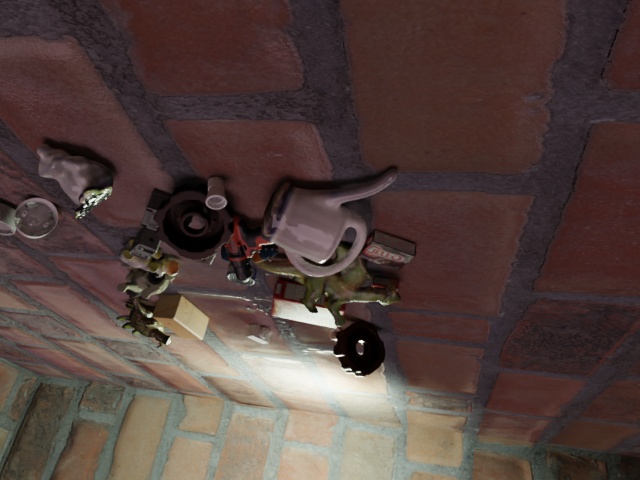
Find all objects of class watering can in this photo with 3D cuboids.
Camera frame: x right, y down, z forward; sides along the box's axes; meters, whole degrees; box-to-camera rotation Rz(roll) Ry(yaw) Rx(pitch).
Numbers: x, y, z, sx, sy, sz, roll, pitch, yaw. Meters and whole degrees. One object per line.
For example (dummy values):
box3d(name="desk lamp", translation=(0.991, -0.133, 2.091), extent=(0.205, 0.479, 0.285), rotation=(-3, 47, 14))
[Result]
box3d(name="watering can", translation=(0.003, -0.054, 1.081), extent=(0.224, 0.106, 0.340), rotation=(24, 129, -6))

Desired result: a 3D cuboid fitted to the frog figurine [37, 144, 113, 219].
box3d(name="frog figurine", translation=(-0.538, -0.147, 1.129), extent=(0.160, 0.124, 0.135), rotation=(52, 154, 2))

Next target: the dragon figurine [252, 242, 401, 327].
box3d(name="dragon figurine", translation=(0.026, 0.081, 1.342), extent=(0.409, 0.125, 0.238), rotation=(30, 128, -11))
